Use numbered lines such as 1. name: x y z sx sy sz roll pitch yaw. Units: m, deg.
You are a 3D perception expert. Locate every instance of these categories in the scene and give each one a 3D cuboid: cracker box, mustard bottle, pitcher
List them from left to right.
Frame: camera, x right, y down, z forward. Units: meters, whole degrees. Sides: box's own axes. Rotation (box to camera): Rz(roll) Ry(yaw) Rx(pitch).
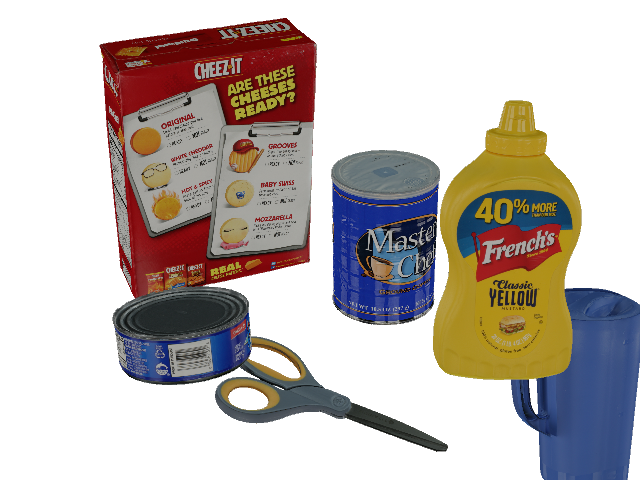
1. cracker box: -0.092 -0.068 0.897 0.164 0.214 0.072 -13 35 -21
2. mustard bottle: 0.131 -0.001 0.740 0.096 0.192 0.058 1 16 -2
3. pitcher: 0.319 0.188 1.318 0.149 0.243 0.144 4 15 21

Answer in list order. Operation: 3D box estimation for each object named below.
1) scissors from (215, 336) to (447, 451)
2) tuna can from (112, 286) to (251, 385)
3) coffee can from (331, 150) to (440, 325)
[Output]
1. scissors: -0.002 0.145 0.888 0.202 0.016 0.096 31 47 24
2. tuna can: -0.086 0.059 0.674 0.086 0.034 0.086 -4 17 1
3. coffee can: 0.062 -0.004 1.035 0.103 0.140 0.103 -1 27 0
